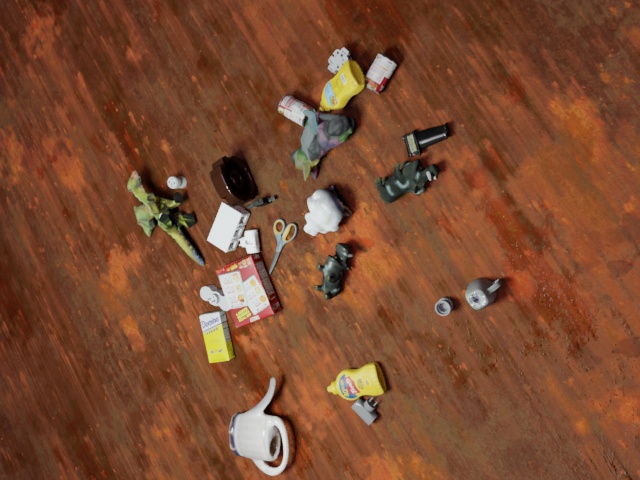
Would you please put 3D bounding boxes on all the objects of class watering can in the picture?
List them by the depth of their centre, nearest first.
[{"bbox_3d":[-0.210,0.634,1.770,0.224,0.104,0.347,-5,93,26],"label":"watering can"}]

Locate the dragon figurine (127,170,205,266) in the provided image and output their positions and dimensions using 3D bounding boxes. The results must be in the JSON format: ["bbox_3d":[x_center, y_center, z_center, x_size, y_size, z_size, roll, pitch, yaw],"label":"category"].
[{"bbox_3d":[-0.585,-0.068,1.896,0.241,0.124,0.406,-10,109,45],"label":"dragon figurine"}]

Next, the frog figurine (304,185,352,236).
[{"bbox_3d":[0.005,-0.081,1.610,0.158,0.124,0.136,-36,100,11],"label":"frog figurine"}]
